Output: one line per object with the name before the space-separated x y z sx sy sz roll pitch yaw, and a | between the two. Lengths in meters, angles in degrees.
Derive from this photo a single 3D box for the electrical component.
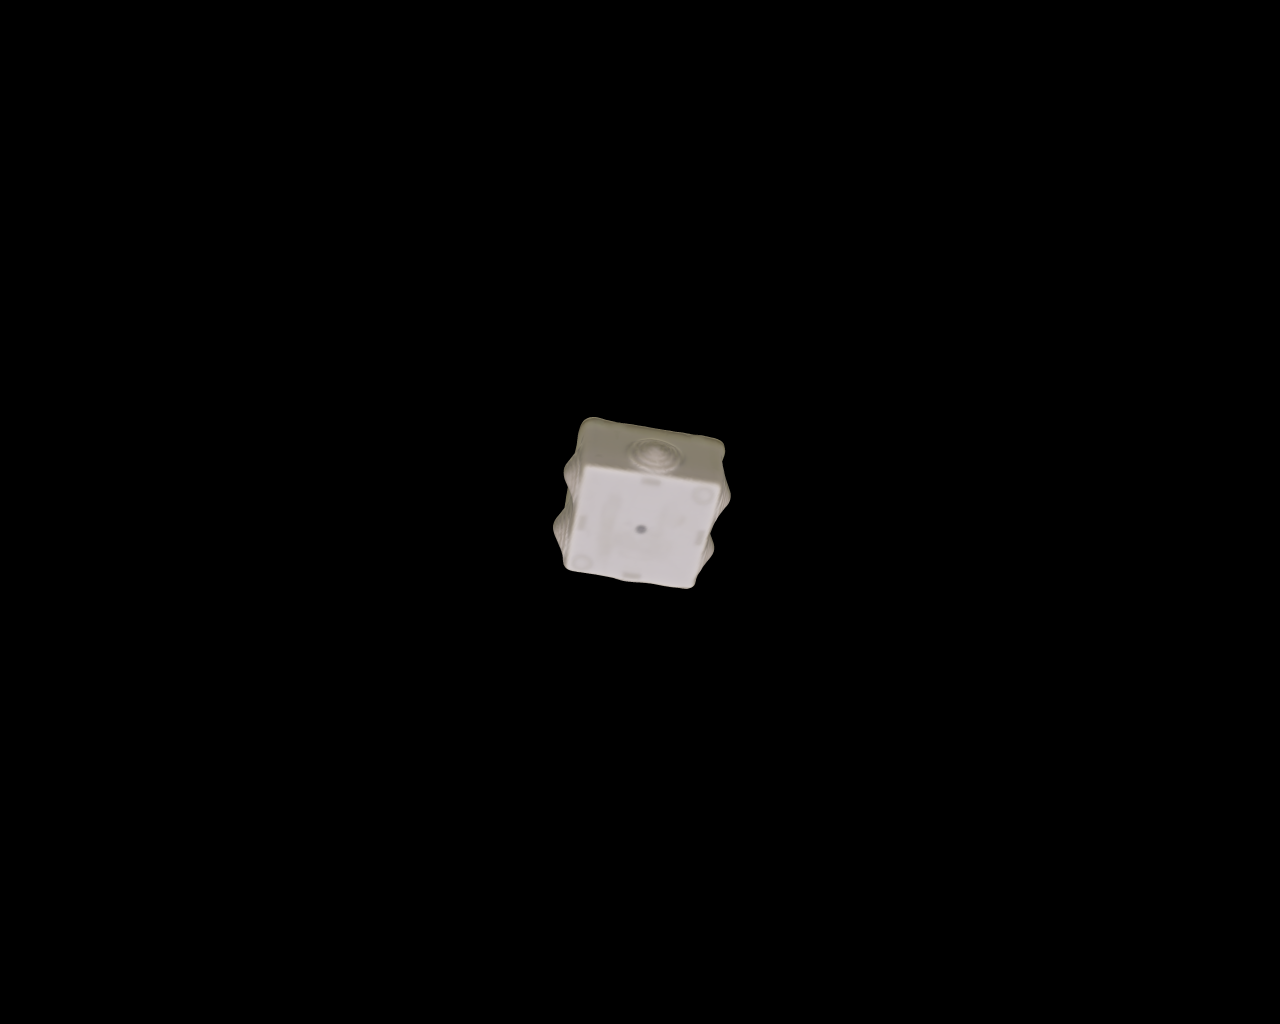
electrical component | 0.001 -0.003 0.650 0.100 0.099 0.048 9 36 -7
